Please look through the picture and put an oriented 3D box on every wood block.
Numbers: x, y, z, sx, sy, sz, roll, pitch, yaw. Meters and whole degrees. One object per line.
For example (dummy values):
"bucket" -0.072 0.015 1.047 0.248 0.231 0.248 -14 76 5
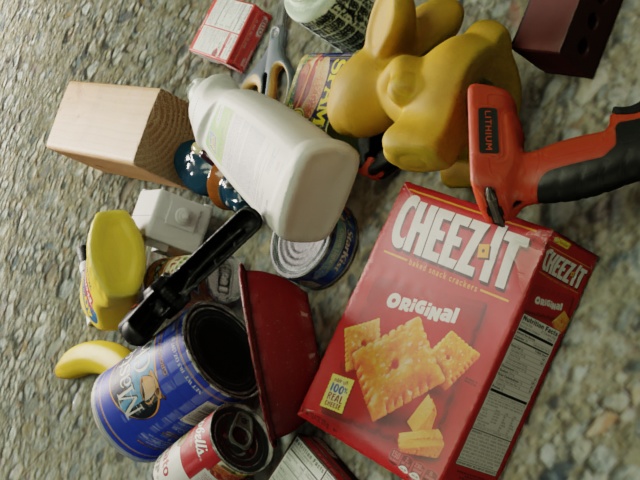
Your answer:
"wood block" -0.220 -0.123 1.238 0.206 0.090 0.090 13 82 48

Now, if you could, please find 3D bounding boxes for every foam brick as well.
"foam brick" 0.198 -0.176 0.851 0.051 0.052 0.078 18 87 49

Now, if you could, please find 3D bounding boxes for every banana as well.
"banana" -0.235 0.144 1.168 0.198 0.037 0.069 18 84 49

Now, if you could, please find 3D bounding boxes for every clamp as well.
"clamp" -0.145 0.057 0.978 0.164 0.036 0.210 -46 6 -34
"clamp" 0.088 -0.132 0.956 0.120 0.039 0.171 18 92 41

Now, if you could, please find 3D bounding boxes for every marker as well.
"marker" -0.273 0.053 1.264 0.020 0.020 0.121 -41 46 25

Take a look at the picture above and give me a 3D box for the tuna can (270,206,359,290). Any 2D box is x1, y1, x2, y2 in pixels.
"tuna can" -0.007 0.001 0.997 0.086 0.033 0.086 -22 57 39

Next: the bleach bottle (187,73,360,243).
"bleach bottle" -0.061 -0.099 1.011 0.251 0.067 0.103 46 124 46

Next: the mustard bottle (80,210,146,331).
"mustard bottle" -0.226 0.045 1.146 0.192 0.058 0.096 125 135 -64

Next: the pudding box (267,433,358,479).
"pudding box" -0.014 0.233 0.893 0.113 0.039 0.090 -56 41 8

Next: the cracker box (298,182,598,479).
"cracker box" 0.093 0.077 0.828 0.164 0.072 0.214 23 89 48

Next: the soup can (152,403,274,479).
"soup can" -0.098 0.200 0.965 0.102 0.068 0.068 -41 46 37

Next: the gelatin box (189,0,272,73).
"gelatin box" -0.101 -0.235 1.212 0.089 0.030 0.073 28 91 49

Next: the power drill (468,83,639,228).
"power drill" 0.201 -0.086 0.758 0.188 0.057 0.184 -8 55 19

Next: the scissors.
"scissors" -0.059 -0.208 1.164 0.096 0.016 0.202 -26 54 36

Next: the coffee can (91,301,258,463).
"coffee can" -0.135 0.136 1.016 0.140 0.102 0.103 -36 49 29

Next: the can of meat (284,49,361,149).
"can of meat" 0.013 -0.131 1.023 0.084 0.057 0.102 12 81 51

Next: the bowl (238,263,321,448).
"bowl" -0.029 0.095 0.921 0.055 0.162 0.162 -11 56 -1
